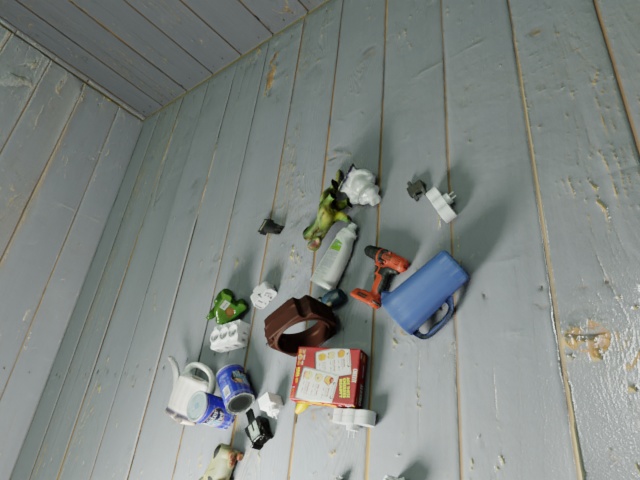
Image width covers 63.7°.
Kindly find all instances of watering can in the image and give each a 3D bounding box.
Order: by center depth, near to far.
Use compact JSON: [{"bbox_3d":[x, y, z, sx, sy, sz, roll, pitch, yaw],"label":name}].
[{"bbox_3d":[-0.521,0.573,1.974,0.348,0.102,0.227,4,66,45],"label":"watering can"}]

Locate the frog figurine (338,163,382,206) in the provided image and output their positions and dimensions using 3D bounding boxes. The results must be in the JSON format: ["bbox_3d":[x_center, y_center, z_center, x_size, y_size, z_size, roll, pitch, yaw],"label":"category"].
[{"bbox_3d":[0.163,-0.188,1.885,0.160,0.121,0.139,32,77,15],"label":"frog figurine"}]

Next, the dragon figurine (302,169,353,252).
[{"bbox_3d":[0.006,-0.098,1.953,0.239,0.121,0.420,-42,21,26],"label":"dragon figurine"}]
